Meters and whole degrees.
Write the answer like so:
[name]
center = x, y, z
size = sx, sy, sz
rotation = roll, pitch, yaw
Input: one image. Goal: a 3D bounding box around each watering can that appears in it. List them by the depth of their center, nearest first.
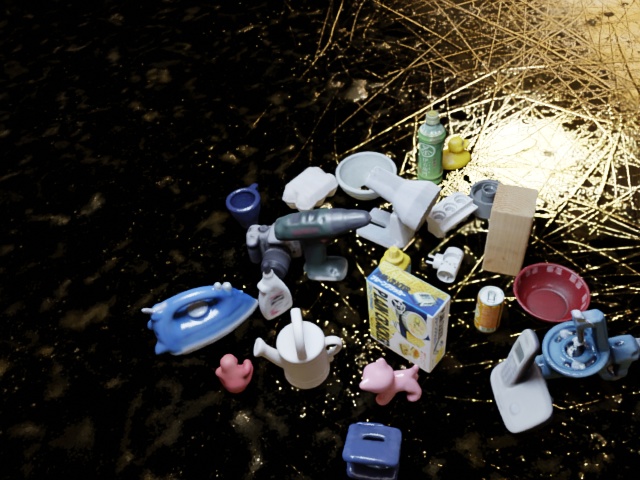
[watering can]
center = -0.046, 0.220, 1.178
size = 0.173, 0.194, 0.100
rotation = -24, 49, -14

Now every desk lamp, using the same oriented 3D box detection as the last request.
[desk lamp]
center = 0.188, -0.075, 1.399
size = 0.202, 0.214, 0.118
rotation = 23, 55, 26

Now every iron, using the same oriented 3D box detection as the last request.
[iron]
center = -0.272, 0.154, 1.305
size = 0.258, 0.142, 0.118
rotation = -23, 49, -13

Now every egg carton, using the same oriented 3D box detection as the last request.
[egg carton]
center = -0.026, -0.137, 1.583
size = 0.107, 0.069, 0.150
rotation = 31, 59, 30

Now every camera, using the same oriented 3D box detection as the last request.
[camera]
center = -0.121, 0.027, 1.427
size = 0.143, 0.101, 0.137
rotation = 3, 49, 11

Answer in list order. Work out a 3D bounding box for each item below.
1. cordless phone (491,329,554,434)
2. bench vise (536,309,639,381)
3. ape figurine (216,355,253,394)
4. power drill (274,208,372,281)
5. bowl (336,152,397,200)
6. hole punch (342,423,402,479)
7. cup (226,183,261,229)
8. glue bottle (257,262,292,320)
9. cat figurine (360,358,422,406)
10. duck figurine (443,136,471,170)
[cordless phone]
center = 0.389, 0.267, 1.081
size = 0.094, 0.185, 0.147
rotation = -10, 48, -1
[bench vise]
center = 0.529, 0.189, 1.109
size = 0.207, 0.220, 0.121
rotation = -19, 48, -9
[ape figurine]
center = -0.186, 0.276, 1.217
size = 0.077, 0.092, 0.076
rotation = -1, 48, 8
[power drill]
center = 0.012, 0.005, 1.355
size = 0.229, 0.209, 0.075
rotation = 1, 48, 9
[bowl]
center = 0.128, -0.164, 1.582
size = 0.167, 0.075, 0.167
rotation = -4, 48, 5
[hole punch]
center = 0.097, 0.390, 1.075
size = 0.108, 0.091, 0.101
rotation = 3, 49, 11
[cup]
center = -0.193, -0.087, 1.544
size = 0.091, 0.095, 0.118
rotation = 14, 52, 20
[glue bottle]
center = -0.110, 0.109, 1.301
size = 0.078, 0.173, 0.037
rotation = -33, 52, -20
[cat figurine]
center = 0.140, 0.278, 1.152
size = 0.128, 0.118, 0.067
rotation = -10, 48, -1
[duck figurine]
center = 0.377, -0.253, 1.619
size = 0.104, 0.086, 0.077
rotation = -16, 48, -6
